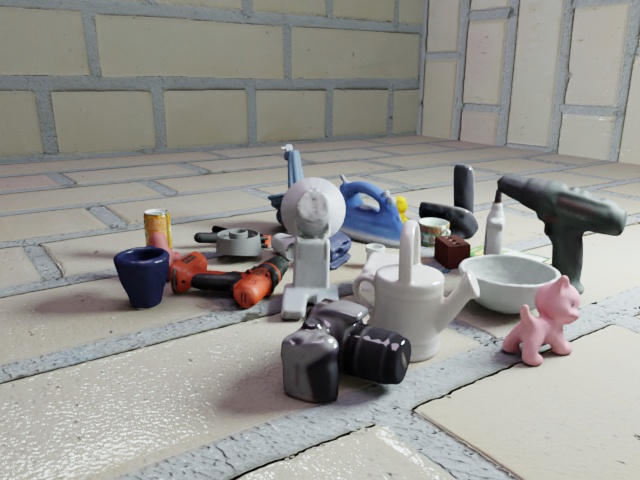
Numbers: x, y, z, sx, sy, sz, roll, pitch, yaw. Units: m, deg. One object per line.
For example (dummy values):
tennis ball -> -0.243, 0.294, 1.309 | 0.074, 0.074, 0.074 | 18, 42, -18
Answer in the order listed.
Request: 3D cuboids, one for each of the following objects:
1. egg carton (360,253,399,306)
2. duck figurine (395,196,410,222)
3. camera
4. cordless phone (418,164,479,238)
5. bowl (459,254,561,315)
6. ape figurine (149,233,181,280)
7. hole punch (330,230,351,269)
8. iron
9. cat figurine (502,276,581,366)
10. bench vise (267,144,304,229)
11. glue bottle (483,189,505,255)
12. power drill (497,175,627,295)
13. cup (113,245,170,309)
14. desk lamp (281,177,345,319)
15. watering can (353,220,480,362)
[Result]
egg carton -> 0.126, 0.071, 1.029 | 0.107, 0.069, 0.150 | 4, 17, 12
duck figurine -> 0.204, -0.069, 1.480 | 0.077, 0.086, 0.104 | -3, 17, -10
camera -> 0.039, 0.139, 0.739 | 0.136, 0.101, 0.143 | 9, 19, 27
cordless phone -> 0.318, -0.100, 1.411 | 0.147, 0.185, 0.094 | 14, 21, 38
bowl -> 0.322, 0.083, 0.986 | 0.167, 0.075, 0.167 | 1, 16, 0
ape figurine -> -0.311, 0.029, 1.116 | 0.078, 0.092, 0.076 | -1, 17, -5
hole punch -> 0.011, 0.004, 1.214 | 0.100, 0.091, 0.109 | 8, 18, 23
iron -> 0.124, -0.075, 1.399 | 0.119, 0.141, 0.257 | -13, 21, -38
cat figurine -> 0.329, 0.106, 0.832 | 0.128, 0.118, 0.067 | -10, 19, -32
bench vise -> -0.047, -0.120, 1.405 | 0.122, 0.220, 0.206 | -13, 21, -38
glue bottle -> 0.353, -0.018, 1.156 | 0.037, 0.173, 0.078 | 4, 17, 12
power drill -> 0.435, -0.009, 1.065 | 0.228, 0.208, 0.076 | 10, 19, 29
cup -> -0.303, 0.064, 0.994 | 0.091, 0.095, 0.117 | -1, 16, -5
desk lamp -> -0.011, 0.004, 0.998 | 0.118, 0.214, 0.203 | 0, 16, -2
watering can -> 0.136, 0.066, 0.825 | 0.173, 0.194, 0.101 | 0, 17, -3
